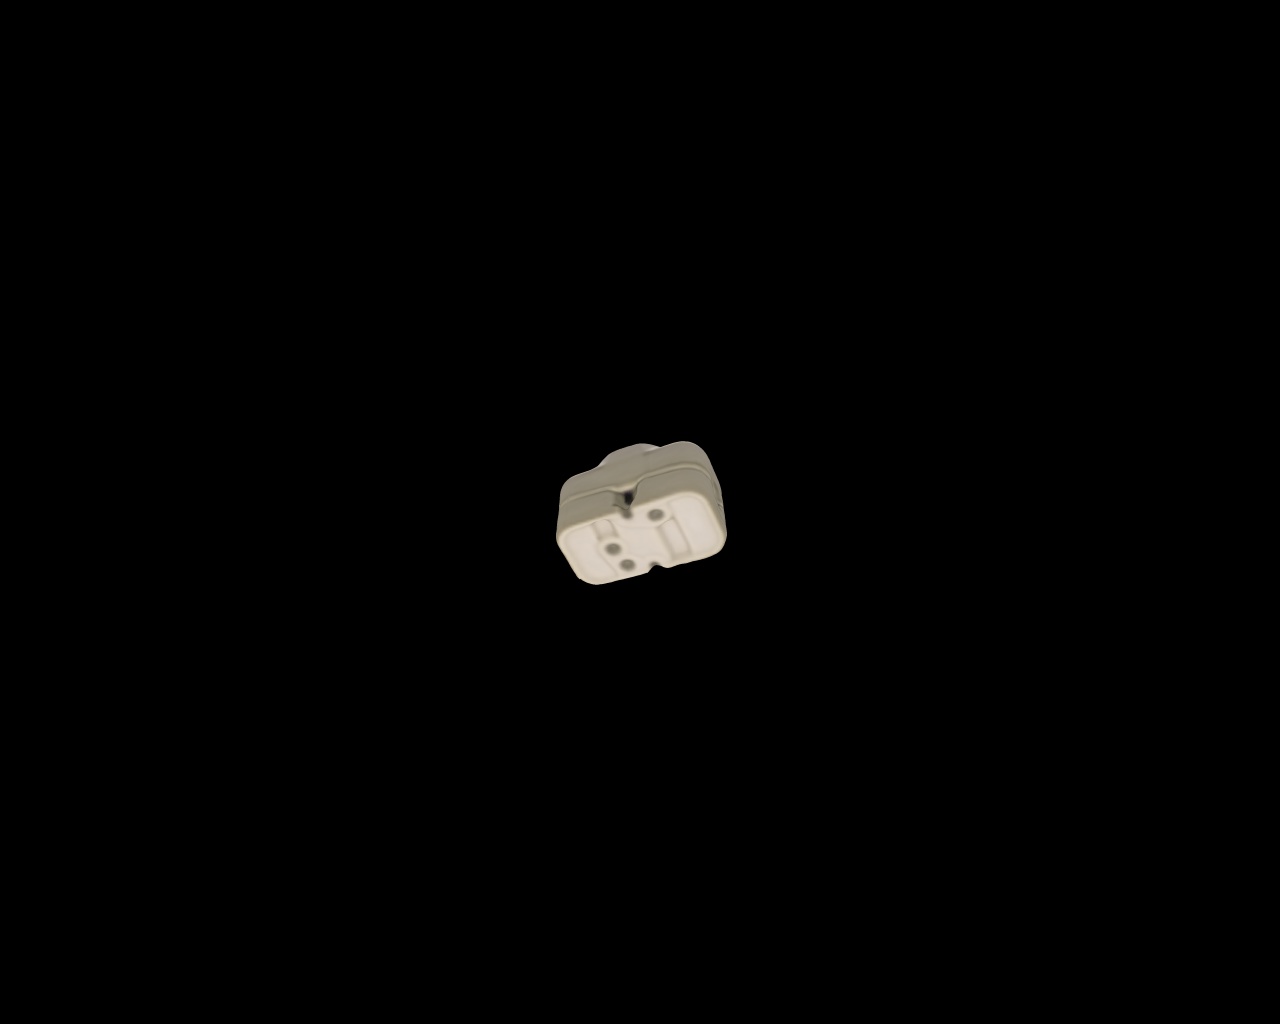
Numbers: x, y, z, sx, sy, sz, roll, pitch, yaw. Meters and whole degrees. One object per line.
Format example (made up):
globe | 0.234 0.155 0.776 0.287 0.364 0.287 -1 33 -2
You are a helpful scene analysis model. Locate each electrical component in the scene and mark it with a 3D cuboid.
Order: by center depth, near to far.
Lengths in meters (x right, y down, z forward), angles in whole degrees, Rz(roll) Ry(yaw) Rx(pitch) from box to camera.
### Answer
electrical component | 0.001 -0.003 0.650 0.095 0.053 0.059 -17 39 14
